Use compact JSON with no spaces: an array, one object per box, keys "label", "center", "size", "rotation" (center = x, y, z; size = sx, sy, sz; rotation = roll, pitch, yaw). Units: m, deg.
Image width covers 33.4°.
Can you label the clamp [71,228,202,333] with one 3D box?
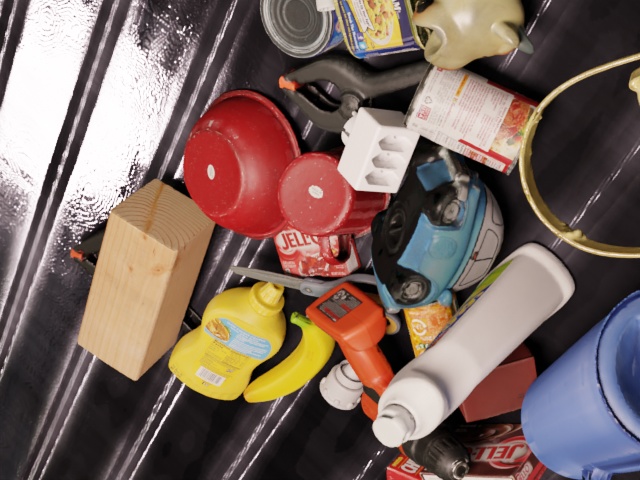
[{"label":"clamp","center":[-0.215,0.026,1.300],"size":[0.210,0.036,0.165],"rotation":[21,124,23]}]

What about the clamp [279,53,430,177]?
[{"label":"clamp","center":[0.041,-0.122,1.018],"size":[0.172,0.039,0.120],"rotation":[14,115,29]}]

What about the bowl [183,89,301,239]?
[{"label":"bowl","center":[-0.093,-0.074,1.115],"size":[0.162,0.055,0.162],"rotation":[14,111,40]}]

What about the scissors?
[{"label":"scissors","center":[0.003,0.063,1.139],"size":[0.202,0.016,0.096],"rotation":[1,136,33]}]

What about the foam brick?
[{"label":"foam brick","center":[0.167,0.134,1.028],"size":[0.078,0.051,0.053],"rotation":[-14,109,-1]}]

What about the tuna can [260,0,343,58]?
[{"label":"tuna can","center":[-0.014,-0.217,1.010],"size":[0.086,0.033,0.086],"rotation":[18,124,29]}]

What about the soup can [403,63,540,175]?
[{"label":"soup can","center":[0.131,-0.107,0.918],"size":[0.102,0.068,0.069],"rotation":[26,129,5]}]

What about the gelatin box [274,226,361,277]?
[{"label":"gelatin box","center":[-0.008,0.001,1.130],"size":[0.089,0.030,0.073],"rotation":[-2,113,38]}]

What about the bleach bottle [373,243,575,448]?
[{"label":"bleach bottle","center":[0.127,0.096,0.926],"size":[0.068,0.250,0.103],"rotation":[47,134,6]}]

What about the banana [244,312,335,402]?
[{"label":"banana","center":[-0.028,0.133,1.201],"size":[0.069,0.037,0.198],"rotation":[14,140,-13]}]

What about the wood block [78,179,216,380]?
[{"label":"wood block","center":[-0.200,0.047,1.221],"size":[0.090,0.090,0.206],"rotation":[31,127,12]}]

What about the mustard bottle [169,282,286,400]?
[{"label":"mustard bottle","center":[-0.094,0.107,1.228],"size":[0.096,0.058,0.192],"rotation":[30,130,-12]}]

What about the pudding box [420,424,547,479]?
[{"label":"pudding box","center":[0.171,0.224,1.075],"size":[0.114,0.089,0.039],"rotation":[-11,108,42]}]

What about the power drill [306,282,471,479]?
[{"label":"power drill","center":[0.067,0.142,1.063],"size":[0.187,0.057,0.185],"rotation":[62,165,-25]}]

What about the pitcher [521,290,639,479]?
[{"label":"pitcher","center":[0.248,0.141,0.879],"size":[0.145,0.149,0.243],"rotation":[57,164,13]}]

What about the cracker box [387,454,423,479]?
[{"label":"cracker box","center":[0.178,0.325,1.141],"size":[0.214,0.072,0.164],"rotation":[17,123,31]}]

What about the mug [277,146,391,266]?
[{"label":"mug","center":[0.011,-0.033,1.035],"size":[0.093,0.081,0.117],"rotation":[0,94,26]}]

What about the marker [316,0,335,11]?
[{"label":"marker","center":[-0.001,-0.267,0.959],"size":[0.020,0.020,0.121],"rotation":[-7,91,40]}]

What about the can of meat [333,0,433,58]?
[{"label":"can of meat","center":[0.060,-0.214,0.939],"size":[0.084,0.057,0.102],"rotation":[-1,113,41]}]
